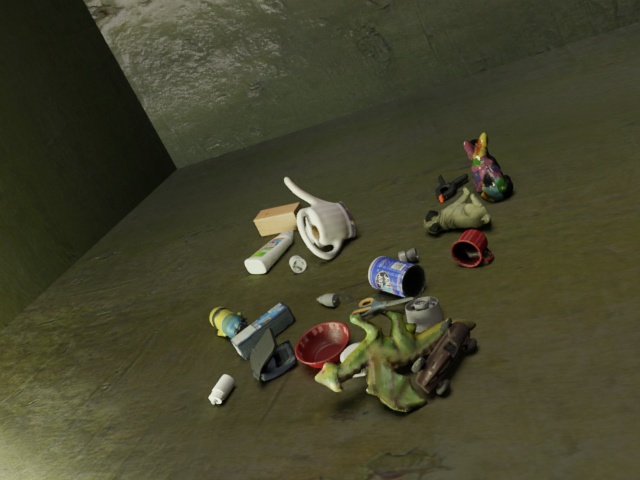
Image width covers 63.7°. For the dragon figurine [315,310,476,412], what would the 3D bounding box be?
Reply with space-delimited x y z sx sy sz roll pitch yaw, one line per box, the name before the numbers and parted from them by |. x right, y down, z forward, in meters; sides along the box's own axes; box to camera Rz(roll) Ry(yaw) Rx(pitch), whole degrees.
dragon figurine | 0.192 0.293 1.231 0.410 0.119 0.249 -2 51 1

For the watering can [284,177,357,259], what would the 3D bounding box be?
watering can | 0.006 -0.097 1.932 0.226 0.352 0.102 -12 -18 -32

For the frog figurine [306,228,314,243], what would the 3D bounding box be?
frog figurine | 0.010 -0.053 2.063 0.138 0.121 0.161 9 76 38
